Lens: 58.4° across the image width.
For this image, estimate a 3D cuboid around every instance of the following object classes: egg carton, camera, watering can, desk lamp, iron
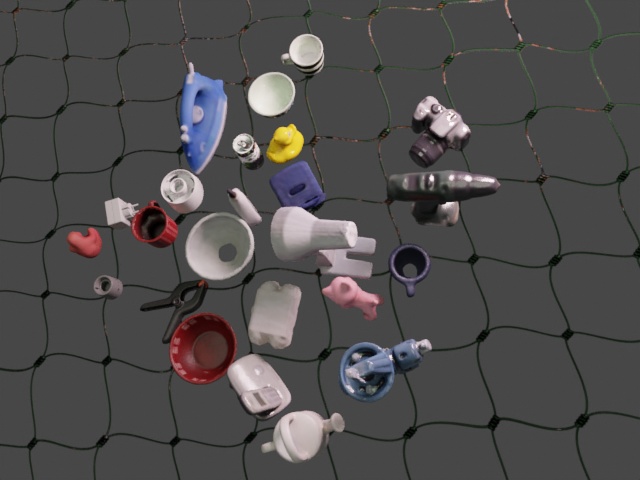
[{"bbox_3d":[-0.104,0.170,1.309,0.107,0.069,0.150,9,76,12],"label":"egg carton"},{"bbox_3d":[0.263,-0.249,1.350,0.143,0.101,0.137,43,85,17],"label":"camera"},{"bbox_3d":[-0.037,0.398,1.169,0.173,0.194,0.100,-42,72,-4],"label":"watering can"},{"bbox_3d":[0.012,0.005,1.261,0.203,0.214,0.118,5,75,11],"label":"desk lamp"},{"bbox_3d":[-0.316,-0.307,1.439,0.118,0.141,0.258,1,75,10],"label":"iron"}]

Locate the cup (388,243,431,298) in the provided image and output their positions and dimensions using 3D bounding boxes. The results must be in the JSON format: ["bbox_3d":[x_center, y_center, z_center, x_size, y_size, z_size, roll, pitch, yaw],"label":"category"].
[{"bbox_3d":[0.200,0.075,1.273,0.091,0.095,0.118,-3,74,9],"label":"cup"}]

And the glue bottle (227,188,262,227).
[{"bbox_3d":[-0.186,-0.087,1.339,0.037,0.173,0.078,-35,72,-1],"label":"glue bottle"}]

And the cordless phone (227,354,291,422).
[{"bbox_3d":[-0.144,0.312,1.215,0.094,0.185,0.147,-42,72,-4],"label":"cordless phone"}]

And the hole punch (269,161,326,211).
[{"bbox_3d":[-0.052,-0.121,1.371,0.108,0.091,0.101,-30,72,0],"label":"hole punch"}]

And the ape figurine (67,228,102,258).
[{"bbox_3d":[-0.592,0.005,1.422,0.078,0.092,0.076,-25,72,2],"label":"ape figurine"}]

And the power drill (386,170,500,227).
[{"bbox_3d":[0.262,-0.095,1.251,0.229,0.208,0.075,3,75,10],"label":"power drill"}]

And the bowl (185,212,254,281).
[{"bbox_3d":[-0.230,0.023,1.368,0.167,0.075,0.167,-2,74,9],"label":"bowl"}]

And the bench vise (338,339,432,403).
[{"bbox_3d":[0.120,0.245,1.172,0.207,0.220,0.121,-42,72,-4],"label":"bench vise"}]

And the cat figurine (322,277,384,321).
[{"bbox_3d":[0.073,0.123,1.268,0.127,0.118,0.067,21,79,14],"label":"cat figurine"}]

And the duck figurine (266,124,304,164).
[{"bbox_3d":[-0.093,-0.243,1.414,0.104,0.086,0.077,-43,72,-4],"label":"duck figurine"}]
